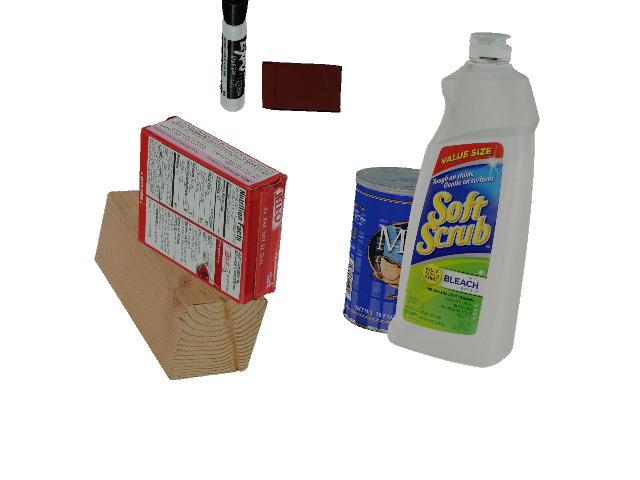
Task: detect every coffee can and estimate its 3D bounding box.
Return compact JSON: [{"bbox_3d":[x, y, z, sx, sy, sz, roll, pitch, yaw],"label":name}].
[{"bbox_3d":[0.078,0.008,1.023,0.103,0.140,0.103,5,15,-1],"label":"coffee can"}]

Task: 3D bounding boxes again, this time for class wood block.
[{"bbox_3d":[-0.148,0.039,1.092,0.090,0.091,0.206,-3,34,-34],"label":"wood block"}]

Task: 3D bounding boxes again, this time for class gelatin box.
[{"bbox_3d":[-0.060,-0.017,0.581,0.089,0.073,0.030,29,38,32],"label":"gelatin box"}]

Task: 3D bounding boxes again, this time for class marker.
[{"bbox_3d":[-0.063,-0.139,0.776,0.020,0.020,0.121,0,-32,-6],"label":"marker"}]

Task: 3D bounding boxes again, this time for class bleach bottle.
[{"bbox_3d":[0.112,-0.034,0.825,0.103,0.251,0.067,13,20,30],"label":"bleach bottle"}]

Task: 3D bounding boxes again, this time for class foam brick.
[{"bbox_3d":[-0.021,-0.167,1.163,0.078,0.051,0.053,0,11,-17],"label":"foam brick"}]
